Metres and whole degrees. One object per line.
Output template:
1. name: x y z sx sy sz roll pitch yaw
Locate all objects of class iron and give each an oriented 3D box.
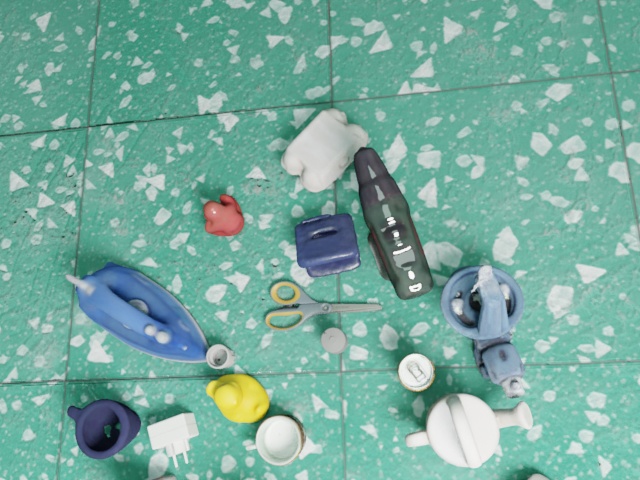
1. iron: -0.305 0.129 0.963 0.257 0.141 0.119 29 82 15

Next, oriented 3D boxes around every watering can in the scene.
1. watering can: 0.209 0.266 0.815 0.173 0.194 0.101 -36 72 -1

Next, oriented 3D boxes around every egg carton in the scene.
1. egg carton: 0.009 -0.161 1.026 0.107 0.069 0.150 41 85 17

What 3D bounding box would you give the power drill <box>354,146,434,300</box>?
1. power drill: 0.111 -0.011 0.897 0.075 0.208 0.229 -22 73 3

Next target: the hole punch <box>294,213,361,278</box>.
1. hole punch: 0.009 0.003 0.972 0.108 0.091 0.101 -13 73 6

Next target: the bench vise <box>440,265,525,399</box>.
1. bench vise: 0.260 0.116 0.833 0.121 0.220 0.207 -35 73 -1

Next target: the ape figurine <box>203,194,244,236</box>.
1. ape figurine: -0.177 -0.045 1.014 0.078 0.092 0.076 -45 73 -4

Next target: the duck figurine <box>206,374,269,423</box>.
1. duck figurine: -0.137 0.258 0.931 0.104 0.086 0.077 23 80 14

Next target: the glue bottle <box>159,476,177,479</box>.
1. glue bottle: -0.284 0.394 0.873 0.078 0.173 0.037 -22 73 3

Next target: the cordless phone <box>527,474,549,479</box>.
1. cordless phone: 0.332 0.399 0.765 0.147 0.185 0.094 38 84 17

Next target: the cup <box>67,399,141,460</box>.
1. cup: -0.351 0.305 0.948 0.117 0.095 0.092 21 80 14
